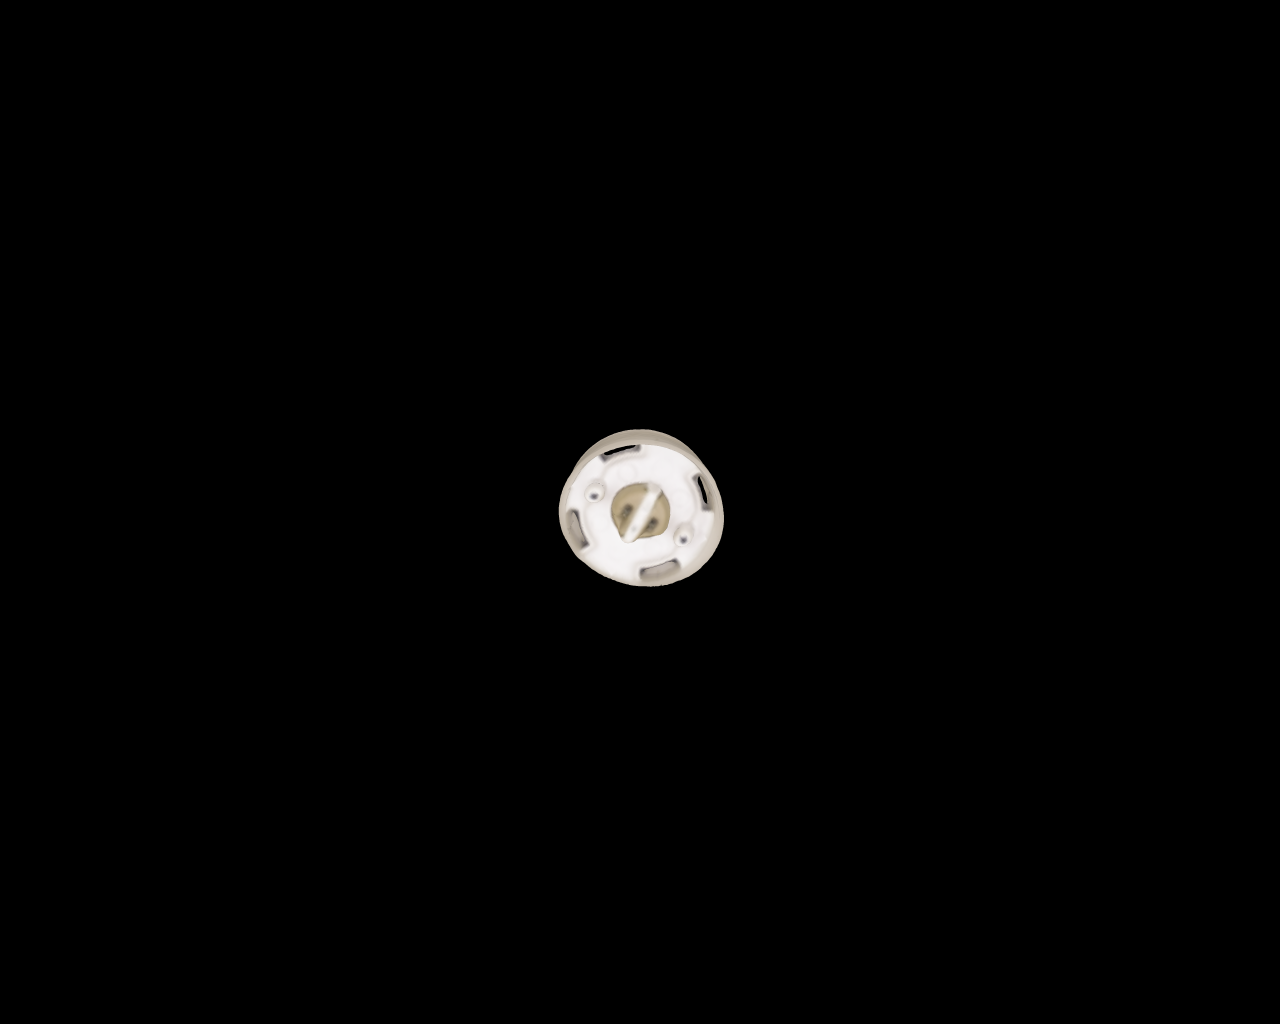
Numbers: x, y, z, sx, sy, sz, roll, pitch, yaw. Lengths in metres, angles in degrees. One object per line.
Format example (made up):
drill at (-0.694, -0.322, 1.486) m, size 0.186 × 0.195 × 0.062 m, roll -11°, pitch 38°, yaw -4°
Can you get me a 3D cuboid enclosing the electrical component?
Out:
electrical component at (0.001, -0.003, 0.650) m, size 0.099 × 0.099 × 0.064 m, roll 0°, pitch 18°, yaw 0°
